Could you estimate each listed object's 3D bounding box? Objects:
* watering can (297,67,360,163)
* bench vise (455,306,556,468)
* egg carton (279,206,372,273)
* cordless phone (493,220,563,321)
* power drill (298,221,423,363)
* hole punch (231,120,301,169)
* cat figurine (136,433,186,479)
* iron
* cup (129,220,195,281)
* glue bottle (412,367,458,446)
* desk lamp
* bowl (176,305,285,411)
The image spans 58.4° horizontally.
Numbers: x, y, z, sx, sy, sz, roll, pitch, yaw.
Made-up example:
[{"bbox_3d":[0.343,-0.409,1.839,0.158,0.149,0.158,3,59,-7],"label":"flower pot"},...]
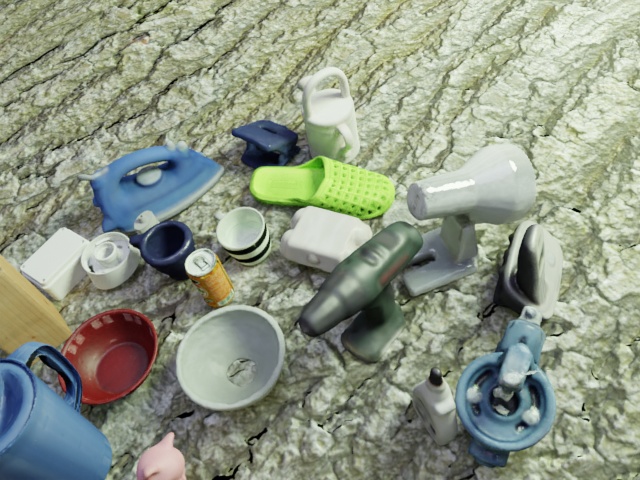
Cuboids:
[{"bbox_3d":[0.010,-0.241,1.075,0.172,0.194,0.101,31,65,28],"label":"watering can"},{"bbox_3d":[0.235,0.162,0.728,0.121,0.220,0.207,2,55,12],"label":"bench vise"},{"bbox_3d":[0.009,0.003,0.976,0.150,0.069,0.107,15,58,20],"label":"egg carton"},{"bbox_3d":[0.316,0.019,0.838,0.094,0.185,0.148,11,57,18],"label":"cordless phone"},{"bbox_3d":[0.066,0.088,0.818,0.075,0.209,0.230,29,64,27],"label":"power drill"},{"bbox_3d":[-0.106,-0.198,1.129,0.108,0.091,0.101,27,63,26],"label":"hole punch"},{"bbox_3d":[-0.222,0.325,0.756,0.067,0.118,0.128,35,67,30],"label":"cat figurine"},{"bbox_3d":[-0.315,-0.123,1.081,0.258,0.142,0.118,-28,55,-10],"label":"iron"},{"bbox_3d":[-0.265,0.026,0.993,0.117,0.095,0.092,5,56,14],"label":"cup"},{"bbox_3d":[0.150,0.205,0.741,0.037,0.173,0.078,-25,54,-8],"label":"glue bottle"},{"bbox_3d":[0.211,-0.033,0.877,0.203,0.214,0.117,-23,54,-6],"label":"desk lamp"},{"bbox_3d":[-0.127,0.187,0.865,0.167,0.075,0.167,-5,54,7],"label":"bowl"}]
